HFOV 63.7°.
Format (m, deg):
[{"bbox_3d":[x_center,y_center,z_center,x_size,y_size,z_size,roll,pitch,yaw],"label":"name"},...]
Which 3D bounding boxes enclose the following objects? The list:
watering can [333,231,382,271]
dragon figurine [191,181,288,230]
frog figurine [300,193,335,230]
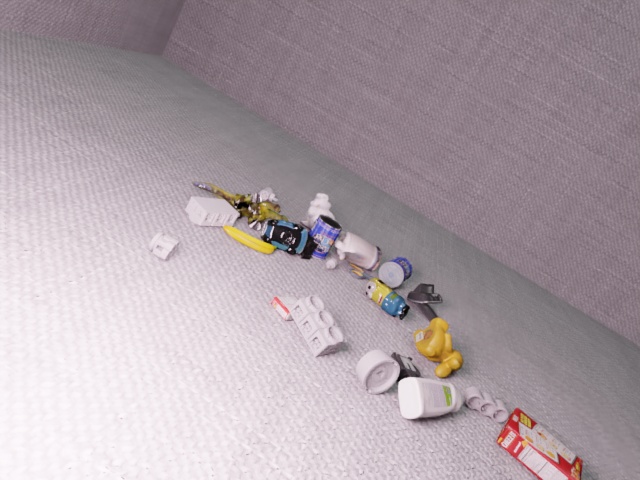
[{"bbox_3d":[0.139,0.050,2.005,0.223,0.103,0.353,28,15,-12],"label":"watering can"},{"bbox_3d":[-0.279,-0.132,1.921,0.409,0.122,0.244,28,2,-11],"label":"dragon figurine"},{"bbox_3d":[0.006,-0.107,2.134,0.136,0.157,0.125,19,23,-33],"label":"frog figurine"}]
